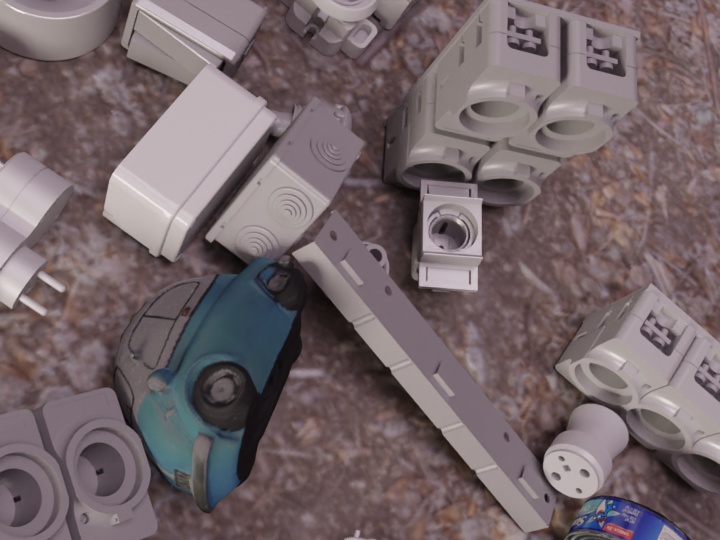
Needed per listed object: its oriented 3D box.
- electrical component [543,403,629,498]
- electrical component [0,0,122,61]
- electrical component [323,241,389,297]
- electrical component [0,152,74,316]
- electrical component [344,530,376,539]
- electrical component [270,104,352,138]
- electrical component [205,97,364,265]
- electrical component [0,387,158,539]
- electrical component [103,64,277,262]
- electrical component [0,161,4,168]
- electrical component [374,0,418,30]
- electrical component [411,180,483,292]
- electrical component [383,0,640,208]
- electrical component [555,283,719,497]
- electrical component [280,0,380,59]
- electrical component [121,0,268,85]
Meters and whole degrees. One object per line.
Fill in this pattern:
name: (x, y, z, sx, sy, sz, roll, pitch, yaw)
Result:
electrical component: (0.159, 0.128, 0.760, 0.045, 0.045, 0.055, 47, 46, 0)
electrical component: (-0.214, -0.205, 0.734, 0.108, 0.060, 0.108, 7, 70, -18)
electrical component: (0.000, 0.000, 0.742, 0.043, 0.062, 0.043, 6, 70, -18)
electrical component: (-0.220, -0.001, 0.666, 0.074, 0.052, 0.138, 35, 64, -6)
electrical component: (0.000, 0.206, 0.683, 0.040, 0.040, 0.078, 23, 66, -12)
electrical component: (-0.039, -0.100, 0.773, 0.062, 0.048, 0.048, 13, 68, -9)
electrical component: (-0.048, -0.054, 0.716, 0.048, 0.100, 0.099, 38, 37, -10)
electrical component: (-0.163, 0.169, 0.597, 0.105, 0.060, 0.186, -11, 79, -48)
electrical component: (-0.112, -0.070, 0.716, 0.057, 0.078, 0.113, 36, 64, -3)
electrical component: (-0.263, -0.080, 0.682, 0.079, 0.044, 0.077, 36, 64, -6)
electrical component: (0.035, -0.237, 0.822, 0.050, 0.089, 0.055, 41, 63, -3)
electrical component: (0.060, -0.020, 0.770, 0.042, 0.063, 0.081, 5, 71, -7)
electrical component: (0.097, -0.105, 0.745, 0.105, 0.186, 0.060, 10, 69, -17)
electrical component: (0.228, 0.092, 0.780, 0.150, 0.089, 0.061, 41, 63, -3)
electrical component: (-0.018, -0.203, 0.809, 0.078, 0.057, 0.058, 39, 63, -4)
electrical component: (-0.125, -0.171, 0.755, 0.096, 0.062, 0.061, 30, 64, -8)
